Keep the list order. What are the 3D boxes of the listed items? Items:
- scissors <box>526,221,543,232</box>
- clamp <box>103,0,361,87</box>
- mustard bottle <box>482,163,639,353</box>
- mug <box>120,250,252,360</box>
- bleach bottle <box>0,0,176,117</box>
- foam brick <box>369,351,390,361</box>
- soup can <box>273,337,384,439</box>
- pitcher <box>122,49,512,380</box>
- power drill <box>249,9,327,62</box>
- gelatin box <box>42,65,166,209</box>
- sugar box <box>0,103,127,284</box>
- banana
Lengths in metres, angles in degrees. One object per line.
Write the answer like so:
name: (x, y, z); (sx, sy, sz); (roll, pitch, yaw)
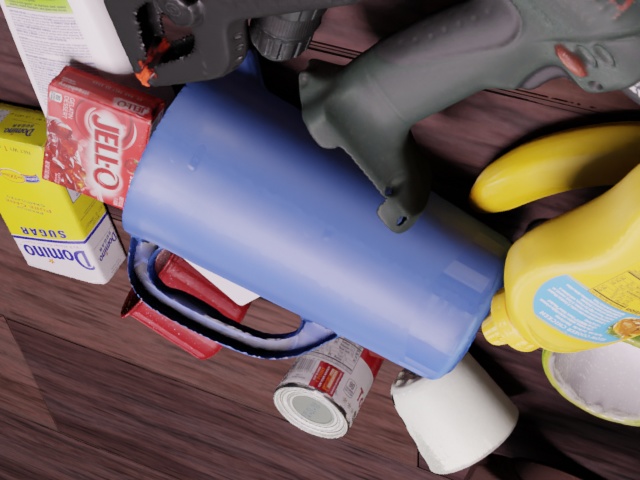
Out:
scissors: (0.164, 0.060, 0.783); (0.096, 0.016, 0.201); (9, 139, 30)
clamp: (-0.080, -0.149, 0.593); (0.164, 0.036, 0.210); (37, 153, -13)
mustard bottle: (0.157, 0.016, 0.573); (0.096, 0.058, 0.192); (22, 143, -27)
mug: (-0.112, 0.047, 0.916); (0.081, 0.093, 0.117); (35, 176, -15)
bleach bottle: (-0.166, -0.161, 0.714); (0.103, 0.068, 0.251); (8, 136, 22)
foam brick: (0.065, 0.052, 0.813); (0.053, 0.051, 0.078); (12, 141, 23)
soup can: (0.013, 0.101, 0.866); (0.068, 0.102, 0.068); (19, 143, 15)
pitcher: (-0.005, 0.001, 0.716); (0.243, 0.144, 0.149); (29, 144, 4)
power drill: (-0.067, -0.198, 0.604); (0.187, 0.057, 0.185); (27, 146, 2)
gelatin box: (-0.149, -0.067, 0.728); (0.073, 0.030, 0.089); (21, 134, 2)
sugar box: (-0.239, -0.037, 0.931); (0.093, 0.048, 0.176); (13, 140, 23)
banana: (0.170, -0.040, 0.637); (0.198, 0.037, 0.069); (2, 134, 35)
